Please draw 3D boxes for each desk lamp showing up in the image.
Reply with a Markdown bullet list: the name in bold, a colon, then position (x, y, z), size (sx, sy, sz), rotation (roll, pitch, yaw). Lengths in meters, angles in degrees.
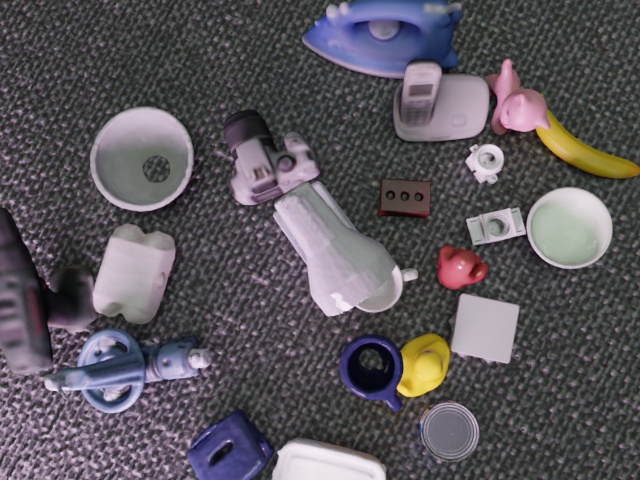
- **desk lamp**: position (0.008, 0.003, 0.820), size (0.118, 0.213, 0.203), rotation (-37, 82, -1)

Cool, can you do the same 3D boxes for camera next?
- **camera**: position (-0.087, -0.142, 0.900), size (0.143, 0.101, 0.137), rotation (-23, 82, 1)

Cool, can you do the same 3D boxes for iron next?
- **iron**: position (0.093, -0.334, 0.889), size (0.258, 0.141, 0.119), rotation (3, 84, 4)

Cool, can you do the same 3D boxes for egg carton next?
- **egg carton**: position (-0.292, 0.054, 0.907), size (0.107, 0.069, 0.150), rotation (14, 84, 6)

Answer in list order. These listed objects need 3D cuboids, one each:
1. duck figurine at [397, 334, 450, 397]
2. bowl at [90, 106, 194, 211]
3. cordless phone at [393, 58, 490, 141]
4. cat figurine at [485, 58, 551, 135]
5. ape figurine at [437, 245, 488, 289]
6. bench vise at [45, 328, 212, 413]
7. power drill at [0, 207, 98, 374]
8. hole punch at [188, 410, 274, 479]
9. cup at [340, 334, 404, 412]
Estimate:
- **duck figurine**: position (0.154, 0.189, 0.852), size (0.077, 0.086, 0.104), rotation (40, 88, 8)
- **bowl**: position (-0.275, -0.124, 0.924), size (0.167, 0.075, 0.167), rotation (0, 83, 4)
- **cordless phone**: position (0.183, -0.215, 0.847), size (0.147, 0.185, 0.094), rotation (-5, 83, 4)
- **cat figurine**: position (0.300, -0.214, 0.873), size (0.067, 0.118, 0.128), rotation (-16, 82, 2)
- **ape figurine**: position (0.213, 0.037, 0.863), size (0.076, 0.092, 0.078), rotation (-41, 82, -1)
- **bench vise**: position (-0.272, 0.171, 0.816), size (0.207, 0.220, 0.121), rotation (-26, 82, 1)
- **power drill**: position (-0.413, 0.076, 0.842), size (0.075, 0.208, 0.230), rotation (-12, 83, 3)
- **hole punch**: position (-0.139, 0.322, 0.854), size (0.108, 0.091, 0.101), rotation (-42, 82, -1)
- **cup**: position (0.084, 0.196, 0.852), size (0.091, 0.095, 0.117), rotation (-33, 82, 0)
